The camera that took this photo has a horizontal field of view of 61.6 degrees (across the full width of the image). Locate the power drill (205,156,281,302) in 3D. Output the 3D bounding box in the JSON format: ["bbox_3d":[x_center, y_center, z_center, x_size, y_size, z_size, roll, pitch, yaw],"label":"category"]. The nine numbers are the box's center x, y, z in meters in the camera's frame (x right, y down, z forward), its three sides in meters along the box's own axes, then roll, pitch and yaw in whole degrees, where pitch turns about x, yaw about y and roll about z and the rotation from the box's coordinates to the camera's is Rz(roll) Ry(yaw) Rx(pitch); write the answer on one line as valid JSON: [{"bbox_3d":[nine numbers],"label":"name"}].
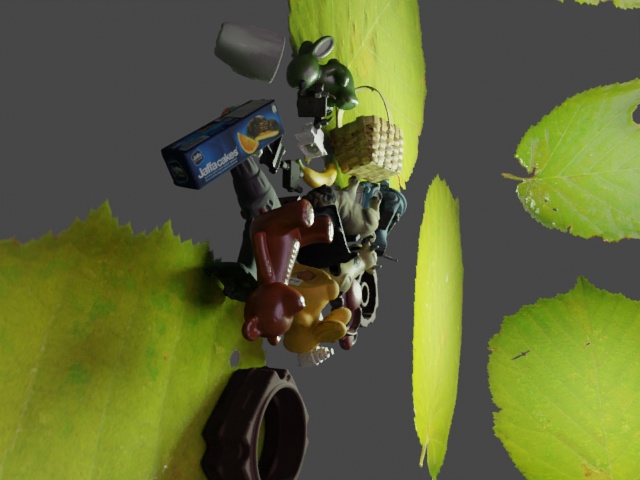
[{"bbox_3d":[-0.124,-0.015,0.908,0.231,0.086,0.207,62,27,-44],"label":"power drill"}]

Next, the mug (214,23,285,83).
[{"bbox_3d":[-0.125,-0.320,0.916,0.107,0.109,0.081,18,73,-19],"label":"mug"}]

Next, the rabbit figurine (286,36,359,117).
[{"bbox_3d":[-0.001,-0.365,1.180,0.170,0.121,0.159,5,89,-52],"label":"rabbit figurine"}]

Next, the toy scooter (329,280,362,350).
[{"bbox_3d":[0.052,0.178,1.274,0.135,0.075,0.183,-11,102,-65],"label":"toy scooter"}]

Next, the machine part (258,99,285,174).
[{"bbox_3d":[-0.103,-0.196,1.017,0.084,0.039,0.138,-67,147,-36],"label":"machine part"}]

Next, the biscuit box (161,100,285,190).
[{"bbox_3d":[-0.142,-0.149,0.820,0.203,0.059,0.062,-42,128,-37],"label":"biscuit box"}]

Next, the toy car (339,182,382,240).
[{"bbox_3d":[0.082,-0.083,1.364,0.103,0.109,0.161,26,72,-35],"label":"toy car"}]

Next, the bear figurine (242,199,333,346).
[{"bbox_3d":[-0.052,0.054,0.802,0.120,0.132,0.196,38,45,-58],"label":"bear figurine"}]

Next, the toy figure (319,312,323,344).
[{"bbox_3d":[-0.025,0.141,1.121,0.058,0.064,0.154,-12,94,-28],"label":"toy figure"}]

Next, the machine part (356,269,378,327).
[{"bbox_3d":[0.102,0.143,1.413,0.179,0.056,0.179,-3,90,-66],"label":"machine part"}]

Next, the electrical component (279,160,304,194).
[{"bbox_3d":[-0.061,-0.131,1.121,0.094,0.021,0.063,21,68,-65],"label":"electrical component"}]

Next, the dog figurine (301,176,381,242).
[{"bbox_3d":[0.049,-0.050,1.216,0.172,0.121,0.190,45,29,7],"label":"dog figurine"}]

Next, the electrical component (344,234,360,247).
[{"bbox_3d":[0.033,0.015,1.195,0.075,0.119,0.047,-43,125,-63],"label":"electrical component"}]

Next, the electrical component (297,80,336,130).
[{"bbox_3d":[-0.010,-0.286,1.139,0.102,0.078,0.045,100,-13,-47],"label":"electrical component"}]

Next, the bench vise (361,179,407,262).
[{"bbox_3d":[0.170,-0.075,1.492,0.241,0.129,0.223,-79,175,-45],"label":"bench vise"}]

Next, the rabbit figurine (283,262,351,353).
[{"bbox_3d":[-0.022,0.144,1.046,0.122,0.162,0.173,-63,162,-69],"label":"rabbit figurine"}]

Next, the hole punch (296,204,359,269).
[{"bbox_3d":[-0.002,-0.003,1.116,0.115,0.142,0.092,73,2,-46],"label":"hole punch"}]

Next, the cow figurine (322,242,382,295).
[{"bbox_3d":[0.062,0.061,1.246,0.195,0.127,0.085,-44,130,-57],"label":"cow figurine"}]

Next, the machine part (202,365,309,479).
[{"bbox_3d":[-0.097,0.330,0.896,0.201,0.087,0.201,-63,144,-50],"label":"machine part"}]
